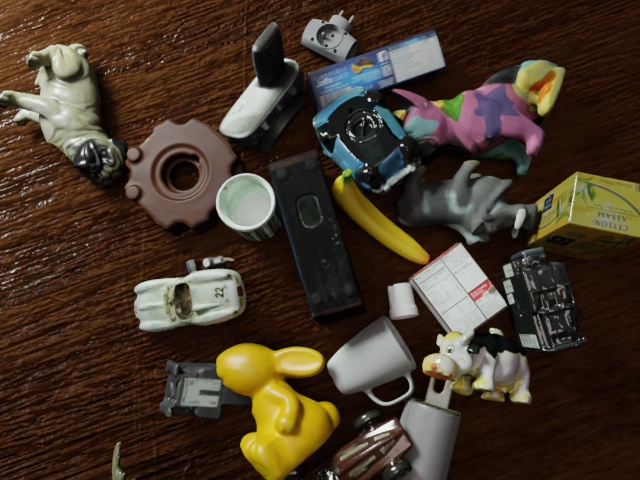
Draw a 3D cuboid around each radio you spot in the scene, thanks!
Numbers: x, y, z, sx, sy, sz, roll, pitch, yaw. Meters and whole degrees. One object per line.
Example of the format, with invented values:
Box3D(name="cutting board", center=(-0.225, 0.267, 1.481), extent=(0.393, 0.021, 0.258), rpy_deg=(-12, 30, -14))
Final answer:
Box3D(name="radio", center=(-0.002, -0.002, 0.739), extent=(0.073, 0.131, 0.229), rpy_deg=(-18, 80, 2))

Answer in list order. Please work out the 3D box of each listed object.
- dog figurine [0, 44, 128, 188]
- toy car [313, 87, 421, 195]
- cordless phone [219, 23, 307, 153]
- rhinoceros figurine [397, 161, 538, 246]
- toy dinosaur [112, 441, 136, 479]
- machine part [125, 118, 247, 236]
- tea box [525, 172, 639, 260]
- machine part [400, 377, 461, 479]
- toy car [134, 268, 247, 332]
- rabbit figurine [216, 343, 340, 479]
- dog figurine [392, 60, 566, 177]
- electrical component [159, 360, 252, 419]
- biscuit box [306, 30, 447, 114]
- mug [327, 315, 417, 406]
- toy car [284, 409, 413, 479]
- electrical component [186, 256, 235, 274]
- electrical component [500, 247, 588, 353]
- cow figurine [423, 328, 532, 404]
Box3D(name="dog figurine", center=(-0.354, -0.192, 0.824), extent=(0.190, 0.121, 0.172), rpy_deg=(33, 87, -6))
Box3D(name="toy car", center=(0.072, -0.130, 0.765), extent=(0.109, 0.102, 0.162), rpy_deg=(-39, 70, 0))
Box3D(name="cordless phone", center=(-0.086, -0.210, 0.754), extent=(0.089, 0.184, 0.146), rpy_deg=(37, 84, 4))
Box3D(name="rhinoceros figurine", center=(0.204, -0.049, 0.753), extent=(0.190, 0.073, 0.112), rpy_deg=(4, 76, 12))
Box3D(name="toy dinosaur", center=(-0.100, 0.442, 0.661), extent=(0.471, 0.105, 0.198), rpy_deg=(40, 63, -9))
Box3D(name="machine part", center=(-0.203, -0.096, 0.808), extent=(0.179, 0.056, 0.179), rpy_deg=(0, 81, 3))
Box3D(name="tea box", center=(0.344, -0.025, 0.700), extent=(0.098, 0.169, 0.068), rpy_deg=(12, 81, 7))
Box3D(name="machine part", center=(0.129, 0.299, 0.707), extent=(0.079, 0.079, 0.243), rpy_deg=(16, 83, 6))
Box3D(name="toy car", center=(-0.188, 0.085, 0.747), extent=(0.202, 0.056, 0.073), rpy_deg=(-12, 85, 29))
Box3D(name="rabbit figurine", center=(-0.061, 0.205, 0.713), extent=(0.162, 0.122, 0.173), rpy_deg=(-38, 82, -9))
Box3D(name="dog figurine", center=(0.215, -0.187, 0.771), extent=(0.219, 0.108, 0.191), rpy_deg=(19, 83, 10))
Box3D(name="electrical component", center=(-0.157, 0.209, 0.753), extent=(0.119, 0.048, 0.074), rpy_deg=(9, 82, -31))
Box3D(name="biscuit box", center=(0.081, -0.247, 0.804), extent=(0.203, 0.063, 0.059), rpy_deg=(-19, 98, 1))
Box3D(name="mug", center=(0.072, 0.175, 0.734), extent=(0.107, 0.080, 0.109), rpy_deg=(-31, 75, 9))
Box3D(name="toy car", center=(0.029, 0.301, 0.694), extent=(0.202, 0.053, 0.089), rpy_deg=(-41, 55, 17))
Box3D(name="electrical component", center=(-0.151, 0.069, 0.781), extent=(0.078, 0.045, 0.102), rpy_deg=(-14, 80, 0))
Box3D(name="electrical component", center=(0.290, 0.079, 0.714), extent=(0.058, 0.115, 0.134), rpy_deg=(-13, 82, 0))
Box3D(name="cow figurine", center=(0.206, 0.153, 0.698), extent=(0.167, 0.068, 0.098), rpy_deg=(25, 66, -31))
